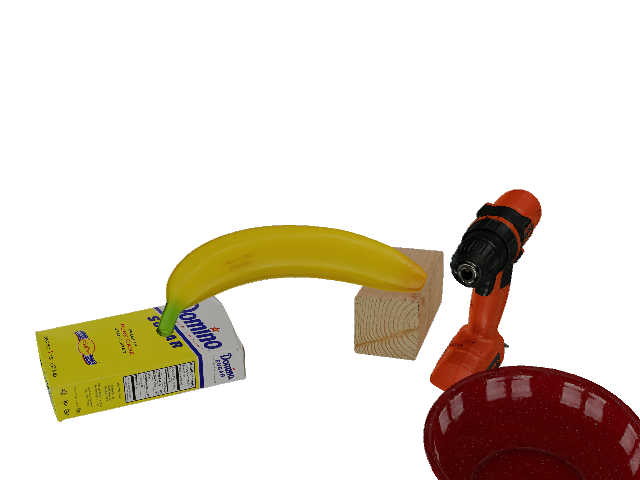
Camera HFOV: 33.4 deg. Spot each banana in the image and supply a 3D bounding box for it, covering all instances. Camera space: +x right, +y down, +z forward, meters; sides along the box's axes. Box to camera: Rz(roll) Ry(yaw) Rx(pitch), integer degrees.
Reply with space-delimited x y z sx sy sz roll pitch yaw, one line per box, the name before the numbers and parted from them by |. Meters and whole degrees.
banana | -0.025 0.021 0.748 0.197 0.069 0.037 -10 -18 -16

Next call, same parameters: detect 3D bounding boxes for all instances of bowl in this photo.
bowl | 0.154 0.163 0.767 0.162 0.055 0.162 -1 35 0

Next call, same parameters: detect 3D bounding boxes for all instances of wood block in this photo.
wood block | 0.118 0.087 1.556 0.091 0.090 0.205 6 21 15

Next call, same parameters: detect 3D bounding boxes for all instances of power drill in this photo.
power drill | 0.157 0.057 1.034 0.057 0.188 0.184 22 29 20

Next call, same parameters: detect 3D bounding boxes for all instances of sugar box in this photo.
sugar box | -0.166 0.105 0.985 0.176 0.048 0.093 -14 35 -17
